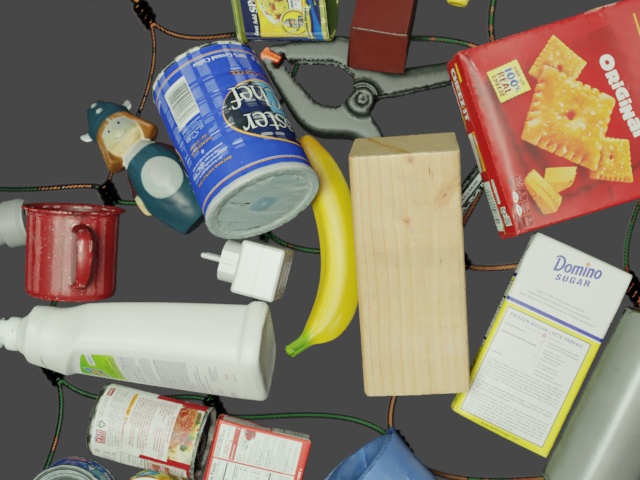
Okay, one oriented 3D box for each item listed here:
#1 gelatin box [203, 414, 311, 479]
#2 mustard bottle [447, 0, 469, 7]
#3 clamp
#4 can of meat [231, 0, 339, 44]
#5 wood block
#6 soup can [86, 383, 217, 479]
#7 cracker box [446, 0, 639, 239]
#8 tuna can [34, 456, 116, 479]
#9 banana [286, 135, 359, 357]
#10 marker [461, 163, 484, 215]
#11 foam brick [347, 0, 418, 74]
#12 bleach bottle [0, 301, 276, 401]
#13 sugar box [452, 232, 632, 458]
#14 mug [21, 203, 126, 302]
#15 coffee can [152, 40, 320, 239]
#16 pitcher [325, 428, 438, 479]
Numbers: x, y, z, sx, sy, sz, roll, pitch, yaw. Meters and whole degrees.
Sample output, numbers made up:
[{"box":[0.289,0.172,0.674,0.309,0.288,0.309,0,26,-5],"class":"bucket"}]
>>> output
[{"box":[-0.059,0.206,0.976,0.089,0.030,0.073,13,92,-1],"class":"gelatin box"},{"box":[0.143,-0.301,0.938,0.096,0.058,0.191,14,92,4],"class":"mustard bottle"},{"box":[0.040,-0.114,0.962,0.210,0.036,0.164,19,90,4],"class":"clamp"},{"box":[-0.031,-0.223,0.933,0.084,0.057,0.102,3,127,15],"class":"can of meat"},{"box":[0.077,0.020,0.909,0.090,0.090,0.206,-3,104,6],"class":"wood block"},{"box":[-0.153,0.174,0.972,0.102,0.068,0.068,12,92,7],"class":"soup can"},{"box":[0.235,-0.109,0.908,0.213,0.072,0.164,-17,90,-2],"class":"cracker box"},{"box":[-0.232,0.248,0.999,0.086,0.033,0.086,0,90,7],"class":"tuna can"},{"box":[0.008,0.006,0.957,0.037,0.069,0.198,-4,82,49],"class":"banana"},{"box":[0.128,-0.036,0.962,0.020,0.020,0.121,37,94,5],"class":"marker"},{"box":[0.056,-0.192,0.929,0.051,0.053,0.078,10,61,4],"class":"foam brick"},{"box":[-0.169,0.091,0.958,0.251,0.102,0.068,5,57,7],"class":"bleach bottle"},{"box":[0.194,0.091,0.943,0.093,0.048,0.176,26,90,6],"class":"sugar box"},{"box":[-0.220,0.012,0.959,0.093,0.117,0.081,1,96,-25],"class":"mug"},{"box":[-0.074,-0.086,0.922,0.103,0.102,0.140,-28,66,6],"class":"coffee can"},{"box":[0.090,0.295,0.908,0.149,0.145,0.243,-45,90,-3],"class":"pitcher"}]
